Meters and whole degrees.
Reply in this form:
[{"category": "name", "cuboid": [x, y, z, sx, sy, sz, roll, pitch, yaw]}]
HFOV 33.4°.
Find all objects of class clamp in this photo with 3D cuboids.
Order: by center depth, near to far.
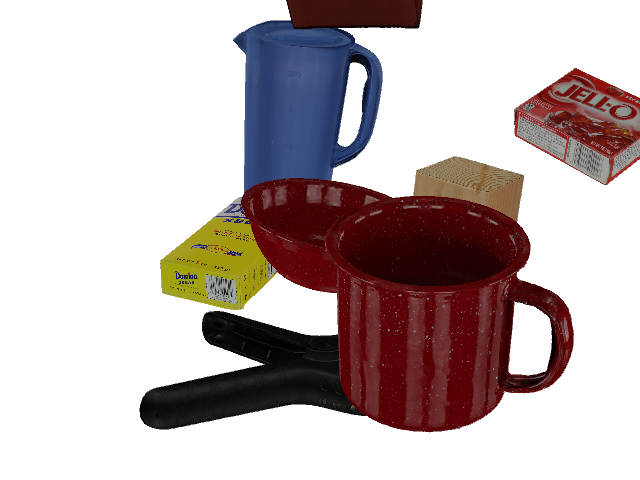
[{"category": "clamp", "cuboid": [-0.001, 0.081, 0.701, 0.210, 0.036, 0.164, -1, 16, 1]}]

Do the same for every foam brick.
[{"category": "foam brick", "cuboid": [0.021, -0.160, 0.624, 0.078, 0.053, 0.051, 2, -30, 13]}]

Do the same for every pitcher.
[{"category": "pitcher", "cuboid": [-0.024, -0.143, 1.325, 0.144, 0.243, 0.149, -9, 28, -30]}]

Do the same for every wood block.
[{"category": "wood block", "cuboid": [0.153, 0.023, 1.180, 0.090, 0.206, 0.090, 19, 25, 32]}]

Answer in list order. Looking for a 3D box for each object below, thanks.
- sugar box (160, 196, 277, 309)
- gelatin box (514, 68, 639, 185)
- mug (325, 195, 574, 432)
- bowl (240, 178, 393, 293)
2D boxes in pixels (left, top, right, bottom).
[{"category": "sugar box", "cuboid": [-0.086, 0.009, 1.133, 0.093, 0.048, 0.176, 12, 31, 20]}, {"category": "gelatin box", "cuboid": [0.201, -0.087, 0.794, 0.073, 0.030, 0.089, -34, 51, -27]}, {"category": "mug", "cuboid": [0.060, 0.037, 0.497, 0.117, 0.081, 0.093, 12, 30, 24]}, {"category": "bowl", "cuboid": [0.009, 0.001, 0.912, 0.162, 0.055, 0.162, 8, 23, -4]}]
